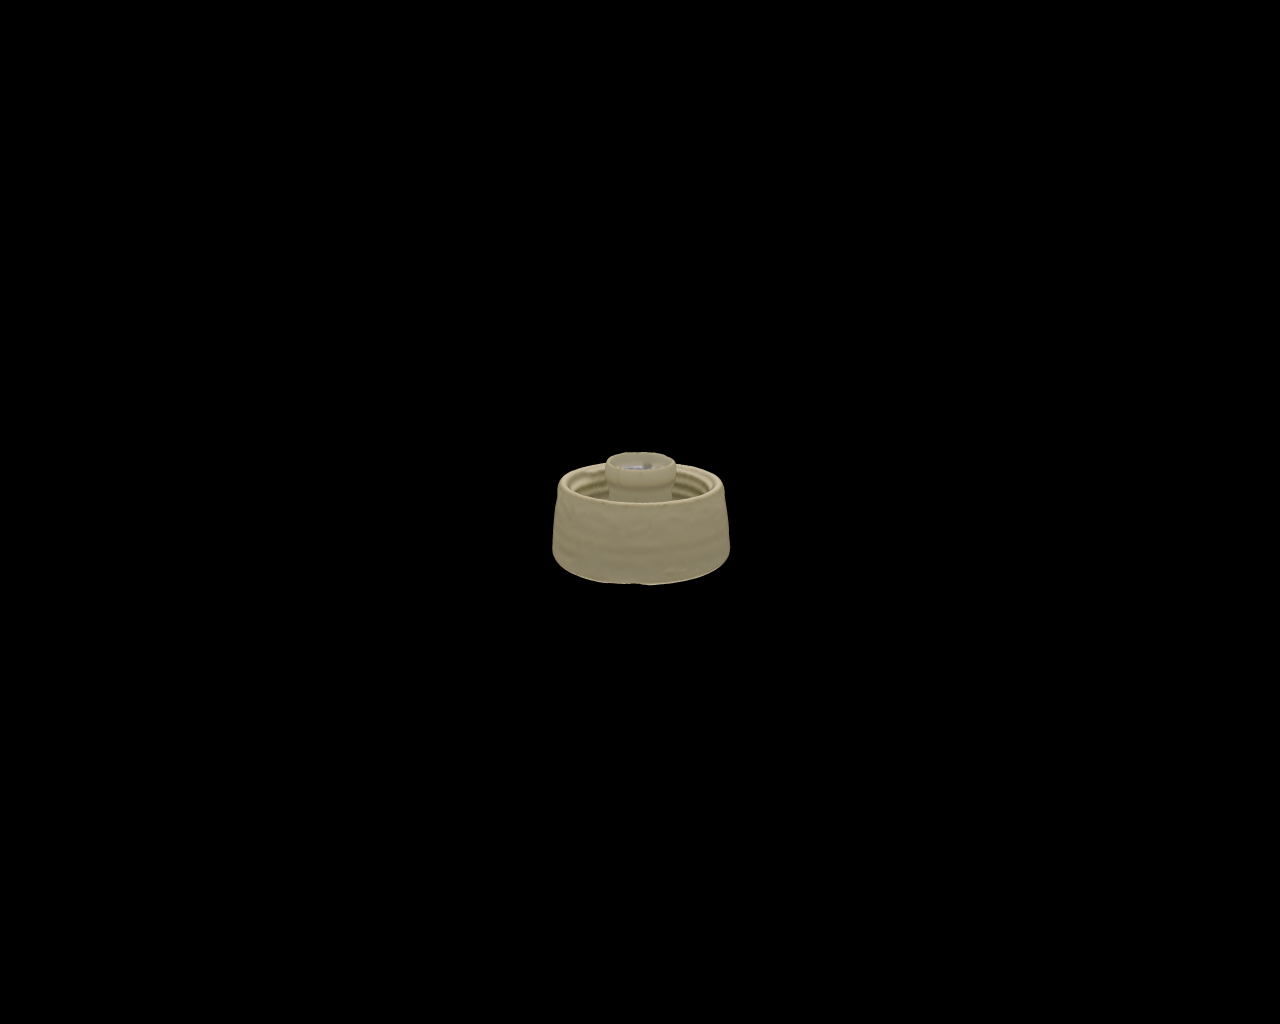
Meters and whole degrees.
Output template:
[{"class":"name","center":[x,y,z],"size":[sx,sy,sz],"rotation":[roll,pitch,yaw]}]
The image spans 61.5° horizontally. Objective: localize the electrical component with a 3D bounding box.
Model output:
[{"class":"electrical component","center":[0.001,-0.003,0.650],"size":[0.108,0.060,0.108],"rotation":[0,18,0]}]
